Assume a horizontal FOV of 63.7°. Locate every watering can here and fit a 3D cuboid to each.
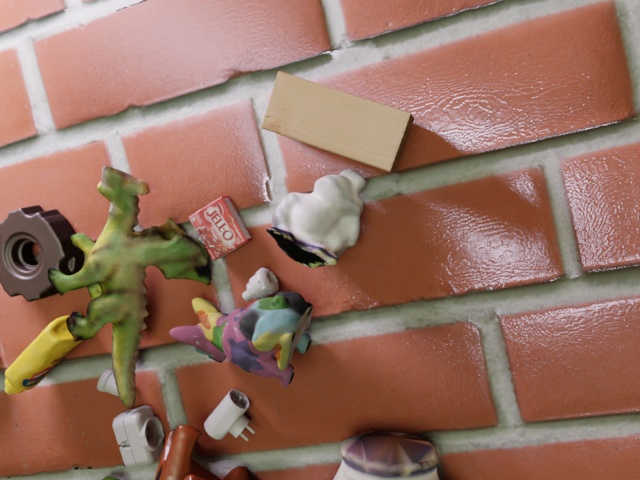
[{"bbox_3d":[0.069,0.421,0.825,0.347,0.104,0.223,-1,94,12],"label":"watering can"}]

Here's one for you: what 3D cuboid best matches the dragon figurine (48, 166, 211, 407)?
[{"bbox_3d":[-0.307,0.073,0.891,0.242,0.123,0.407,-19,100,6],"label":"dragon figurine"}]

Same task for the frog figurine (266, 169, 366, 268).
[{"bbox_3d":[0.002,-0.041,0.817,0.138,0.120,0.162,20,64,18],"label":"frog figurine"}]
